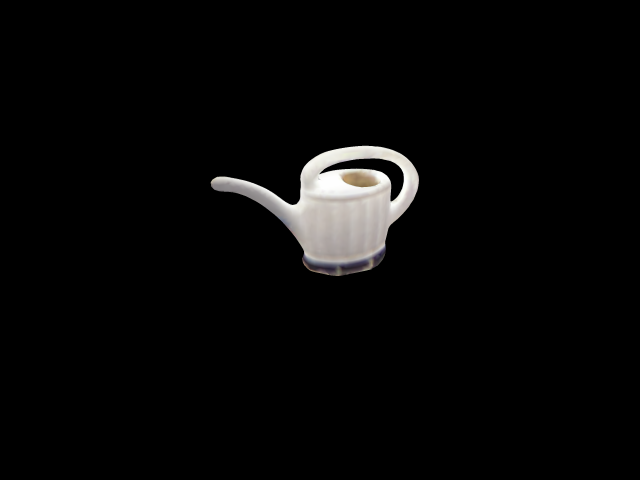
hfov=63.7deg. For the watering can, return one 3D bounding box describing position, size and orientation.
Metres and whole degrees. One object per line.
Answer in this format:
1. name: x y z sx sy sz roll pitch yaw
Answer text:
1. watering can: 0.003 -0.043 0.850 0.349 0.219 0.106 -10 31 -16
